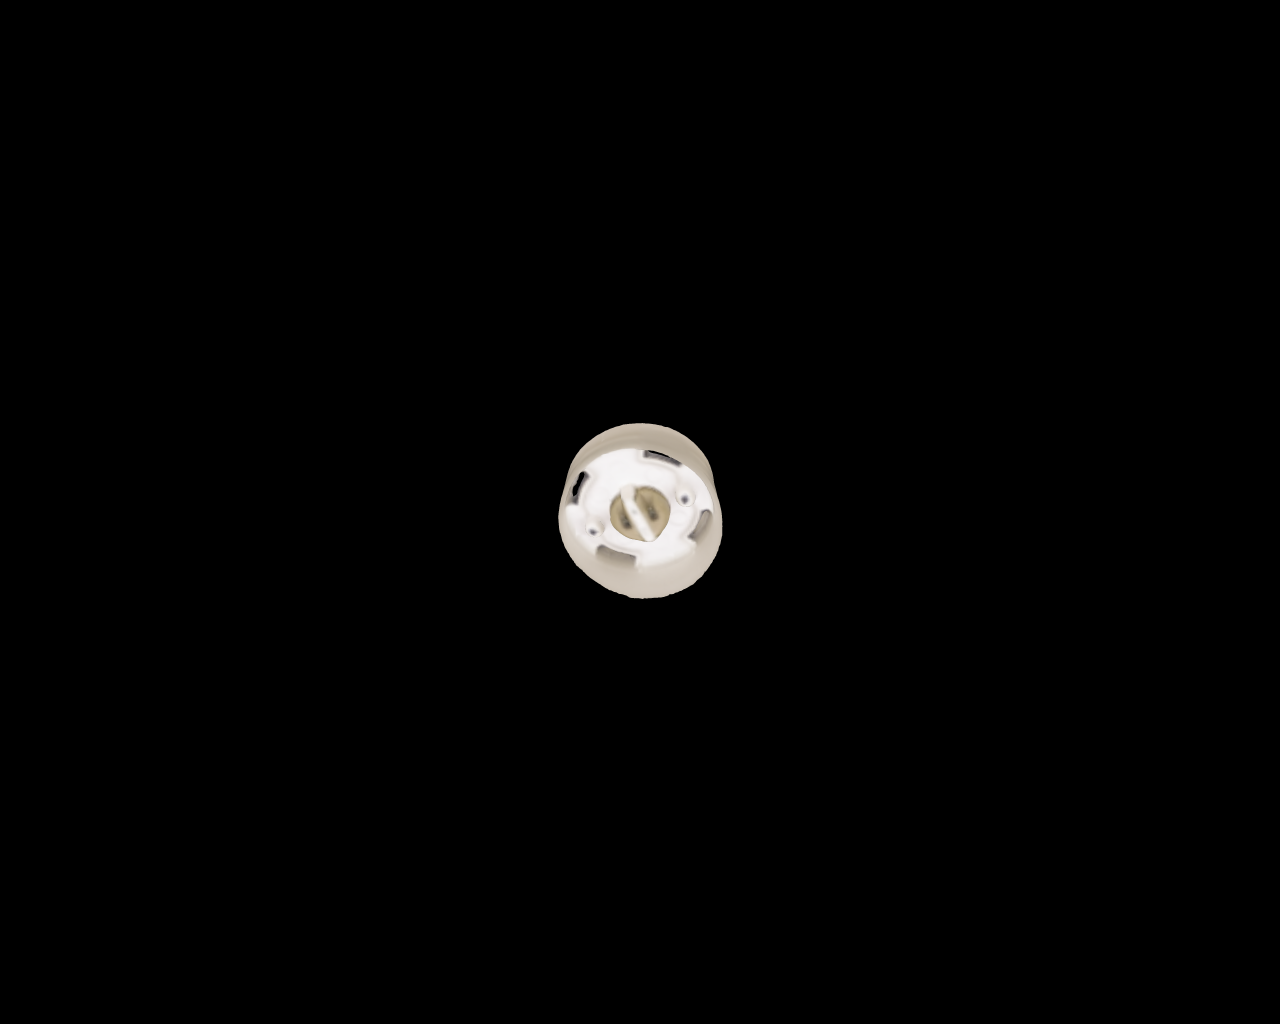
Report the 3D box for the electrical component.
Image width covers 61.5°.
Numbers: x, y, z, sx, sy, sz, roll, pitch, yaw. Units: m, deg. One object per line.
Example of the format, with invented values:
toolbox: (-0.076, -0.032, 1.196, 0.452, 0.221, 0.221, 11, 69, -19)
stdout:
electrical component: (0.001, -0.003, 0.650, 0.099, 0.099, 0.064, 0, 38, 0)
